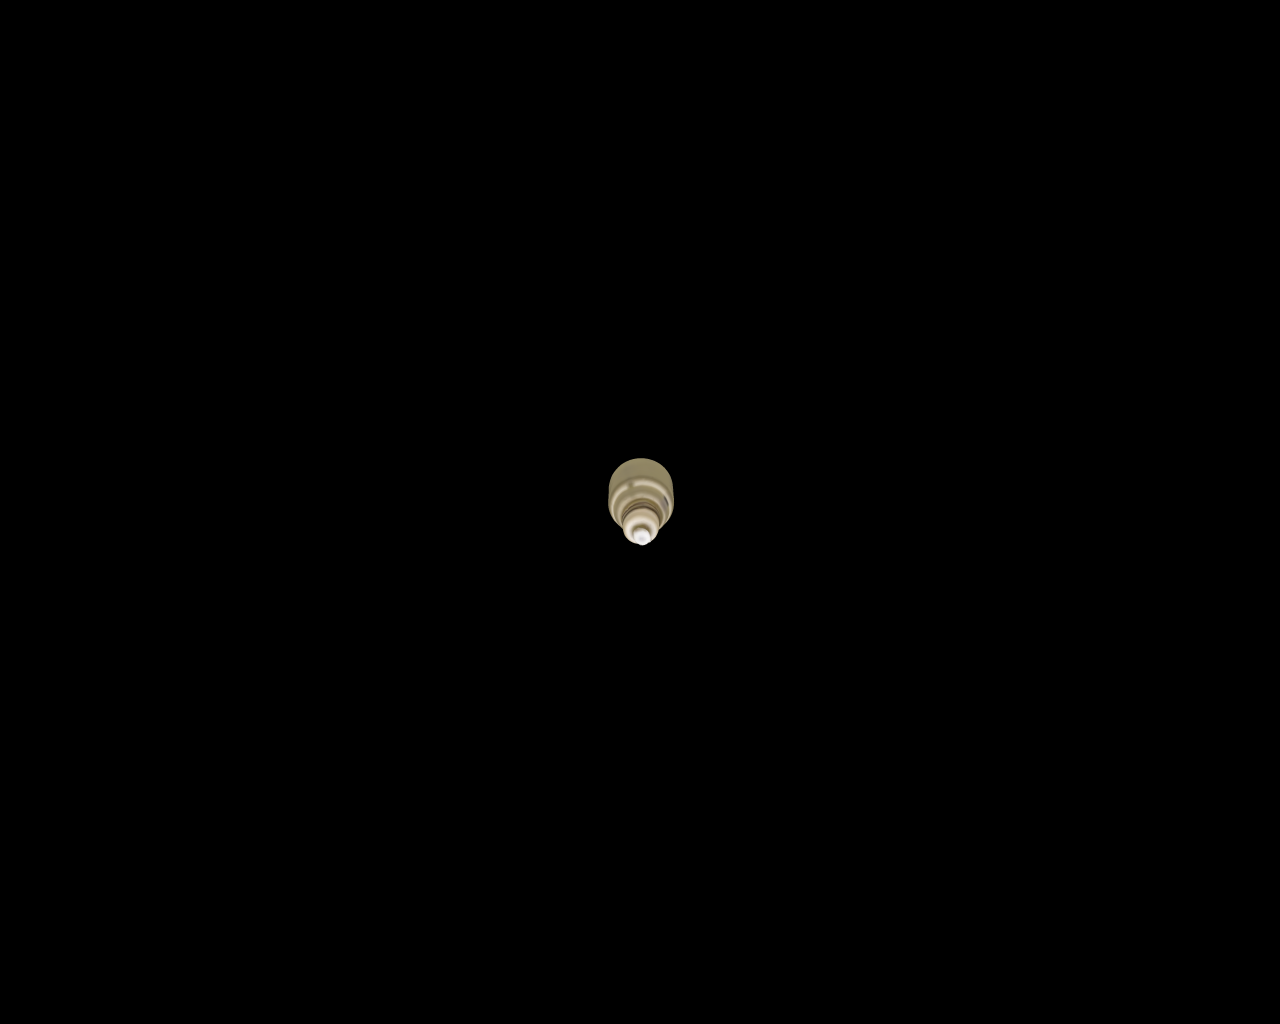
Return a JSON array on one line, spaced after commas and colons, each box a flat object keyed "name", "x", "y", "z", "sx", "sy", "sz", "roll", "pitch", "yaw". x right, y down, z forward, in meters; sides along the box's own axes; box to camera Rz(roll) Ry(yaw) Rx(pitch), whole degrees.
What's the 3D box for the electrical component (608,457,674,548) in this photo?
[{"name": "electrical component", "x": 0.001, "y": -0.003, "z": 0.650, "sx": 0.040, "sy": 0.040, "sz": 0.078, "roll": 0, "pitch": 28, "yaw": 0}]
